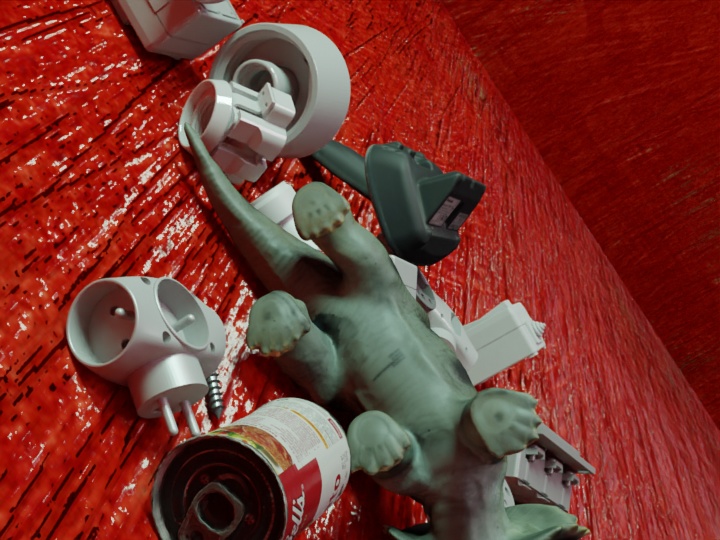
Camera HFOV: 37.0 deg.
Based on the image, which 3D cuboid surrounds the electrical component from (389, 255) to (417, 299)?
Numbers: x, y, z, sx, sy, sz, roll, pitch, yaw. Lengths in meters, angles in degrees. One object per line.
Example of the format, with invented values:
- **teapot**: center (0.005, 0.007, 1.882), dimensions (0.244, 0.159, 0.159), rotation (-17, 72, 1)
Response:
- **electrical component**: center (0.004, 0.031, 0.832), dimensions (0.047, 0.066, 0.076), rotation (23, 68, -62)

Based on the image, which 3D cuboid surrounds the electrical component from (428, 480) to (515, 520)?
- **electrical component**: center (0.082, 0.174, 0.806), dimensions (0.045, 0.055, 0.045), rotation (51, 19, -25)

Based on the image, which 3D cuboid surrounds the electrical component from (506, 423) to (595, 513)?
- **electrical component**: center (0.152, 0.176, 0.971), dimensions (0.121, 0.079, 0.063), rotation (39, 55, -48)

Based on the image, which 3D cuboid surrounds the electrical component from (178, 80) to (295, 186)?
- **electrical component**: center (-0.093, -0.102, 0.771), dimensions (0.057, 0.078, 0.058), rotation (19, 37, -35)

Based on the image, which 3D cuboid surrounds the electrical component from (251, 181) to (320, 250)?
- **electrical component**: center (-0.057, -0.031, 0.789), dimensions (0.055, 0.045, 0.045), rotation (56, 17, -7)

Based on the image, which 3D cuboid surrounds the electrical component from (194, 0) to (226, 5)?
- **electrical component**: center (-0.110, -0.223, 0.761), dimensions (0.044, 0.044, 0.065), rotation (42, 19, -42)

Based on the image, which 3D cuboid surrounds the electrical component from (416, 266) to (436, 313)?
- **electrical component**: center (0.032, 0.022, 0.940), dimensions (0.055, 0.047, 0.055), rotation (51, 19, -25)

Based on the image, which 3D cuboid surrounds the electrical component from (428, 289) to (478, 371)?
- **electrical component**: center (0.068, 0.067, 0.970), dimensions (0.077, 0.043, 0.079), rotation (54, 18, -16)

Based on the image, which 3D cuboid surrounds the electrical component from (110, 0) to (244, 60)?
- **electrical component**: center (-0.138, -0.199, 0.818), dimensions (0.061, 0.061, 0.096), rotation (60, 17, 3)

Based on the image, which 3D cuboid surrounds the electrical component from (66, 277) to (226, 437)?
- **electrical component**: center (-0.099, 0.047, 0.538), dimensions (0.077, 0.044, 0.079), rotation (24, 38, -62)

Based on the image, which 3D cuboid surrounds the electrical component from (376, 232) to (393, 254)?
- **electrical component**: center (0.030, -0.017, 1.011), dimensions (0.040, 0.040, 0.078), rotation (57, 17, -6)

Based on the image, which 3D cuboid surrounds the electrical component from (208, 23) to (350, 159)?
- **electrical component**: center (-0.069, -0.142, 0.846), dimensions (0.108, 0.108, 0.060), rotation (61, 23, 8)

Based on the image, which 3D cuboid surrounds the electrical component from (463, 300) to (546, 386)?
- **electrical component**: center (0.137, 0.069, 1.066), dimensions (0.061, 0.096, 0.062), rotation (61, 17, 7)
